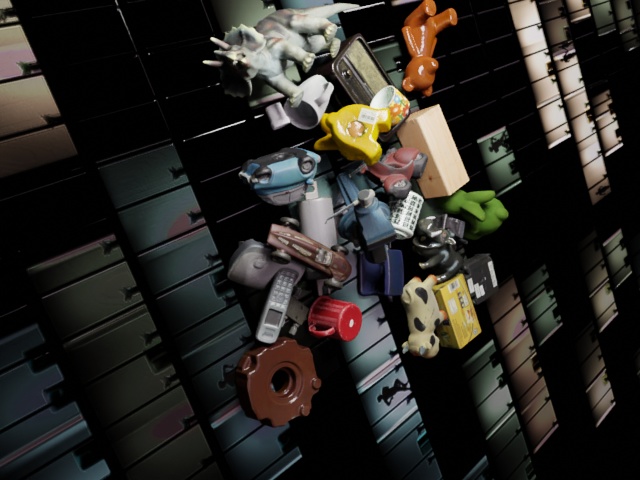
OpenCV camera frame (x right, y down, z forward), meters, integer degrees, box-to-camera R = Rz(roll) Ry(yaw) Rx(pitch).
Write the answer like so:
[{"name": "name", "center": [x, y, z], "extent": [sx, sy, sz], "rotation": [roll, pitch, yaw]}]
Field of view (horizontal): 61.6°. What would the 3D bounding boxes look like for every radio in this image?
[{"name": "radio", "center": [0.098, -0.335, 1.232], "extent": [0.229, 0.073, 0.131], "rotation": [49, 62, -22]}]

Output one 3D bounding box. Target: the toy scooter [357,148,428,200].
[{"name": "toy scooter", "center": [0.167, -0.167, 1.259], "extent": [0.184, 0.135, 0.075], "rotation": [-51, 155, -44]}]

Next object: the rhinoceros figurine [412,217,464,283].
[{"name": "rhinoceros figurine", "center": [0.287, 0.023, 1.307], "extent": [0.190, 0.112, 0.073], "rotation": [47, 23, -35]}]

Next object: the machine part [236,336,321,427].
[{"name": "machine part", "center": [-0.082, 0.283, 1.078], "extent": [0.179, 0.056, 0.179], "rotation": [3, 85, -34]}]

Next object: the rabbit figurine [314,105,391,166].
[{"name": "rabbit figurine", "center": [0.069, -0.215, 1.169], "extent": [0.162, 0.173, 0.121], "rotation": [8, 85, 9]}]

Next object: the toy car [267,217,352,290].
[{"name": "toy car", "center": [-0.015, 0.027, 1.039], "extent": [0.202, 0.053, 0.089], "rotation": [31, 64, -34]}]

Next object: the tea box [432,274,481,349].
[{"name": "tea box", "center": [0.338, 0.180, 1.373], "extent": [0.098, 0.068, 0.169], "rotation": [-25, 103, -33]}]

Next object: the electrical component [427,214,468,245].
[{"name": "electrical component", "center": [0.334, -0.026, 1.380], "extent": [0.119, 0.075, 0.047], "rotation": [17, 78, -29]}]

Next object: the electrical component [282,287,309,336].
[{"name": "electrical component", "center": [-0.053, 0.148, 1.127], "extent": [0.063, 0.021, 0.094], "rotation": [39, 66, -28]}]

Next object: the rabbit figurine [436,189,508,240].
[{"name": "rabbit figurine", "center": [0.385, -0.076, 1.389], "extent": [0.170, 0.159, 0.121], "rotation": [20, 85, -17]}]

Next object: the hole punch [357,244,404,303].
[{"name": "hole punch", "center": [0.157, 0.076, 1.242], "extent": [0.116, 0.092, 0.142], "rotation": [1, 83, -39]}]

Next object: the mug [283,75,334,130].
[{"name": "mug", "center": [-0.014, -0.304, 1.136], "extent": [0.080, 0.109, 0.107], "rotation": [39, 53, -22]}]

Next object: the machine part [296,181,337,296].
[{"name": "machine part", "center": [-0.002, -0.003, 1.139], "extent": [0.079, 0.079, 0.243], "rotation": [-7, 90, -35]}]

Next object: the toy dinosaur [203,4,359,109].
[{"name": "toy dinosaur", "center": [-0.077, -0.400, 1.083], "extent": [0.192, 0.131, 0.405], "rotation": [27, 51, 4]}]

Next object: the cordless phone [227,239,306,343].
[{"name": "cordless phone", "center": [-0.119, 0.101, 1.049], "extent": [0.146, 0.089, 0.184], "rotation": [21, 80, -33]}]

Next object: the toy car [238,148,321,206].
[{"name": "toy car", "center": [-0.076, -0.121, 1.082], "extent": [0.162, 0.109, 0.102], "rotation": [-24, 118, -25]}]

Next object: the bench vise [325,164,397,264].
[{"name": "bench vise", "center": [0.082, -0.064, 1.131], "extent": [0.129, 0.241, 0.223], "rotation": [-29, 143, 7]}]

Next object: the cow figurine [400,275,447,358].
[{"name": "cow figurine", "center": [0.245, 0.195, 1.298], "extent": [0.127, 0.086, 0.194], "rotation": [-25, 104, -40]}]

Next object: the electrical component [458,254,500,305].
[{"name": "electrical component", "center": [0.411, 0.107, 1.437], "extent": [0.134, 0.058, 0.114], "rotation": [-18, 96, -34]}]

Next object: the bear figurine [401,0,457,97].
[{"name": "bear figurine", "center": [0.262, -0.464, 1.326], "extent": [0.120, 0.132, 0.195], "rotation": [6, 78, -35]}]
